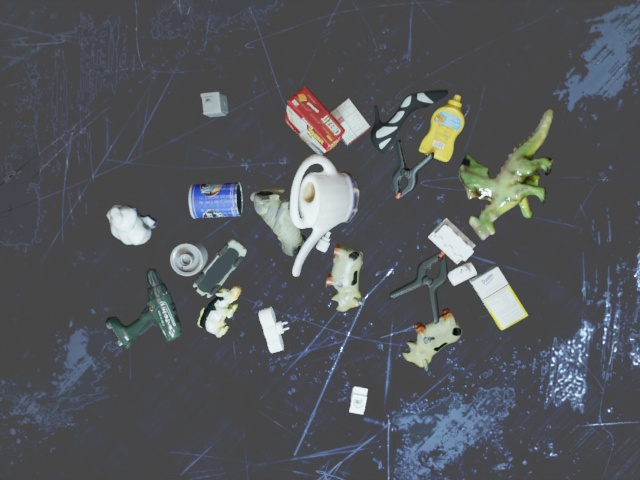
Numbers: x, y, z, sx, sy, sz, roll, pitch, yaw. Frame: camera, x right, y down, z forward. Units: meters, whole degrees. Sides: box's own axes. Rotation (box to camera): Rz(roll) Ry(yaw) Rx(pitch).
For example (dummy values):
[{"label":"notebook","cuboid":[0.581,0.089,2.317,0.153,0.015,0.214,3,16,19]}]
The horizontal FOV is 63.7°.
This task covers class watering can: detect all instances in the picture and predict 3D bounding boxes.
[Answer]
[{"label":"watering can","cuboid":[0.005,-0.075,1.487,0.225,0.105,0.344,-7,108,-38]}]

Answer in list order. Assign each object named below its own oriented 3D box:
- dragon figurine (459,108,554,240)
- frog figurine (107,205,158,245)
[{"label":"dragon figurine","cuboid":[0.534,-0.197,1.511,0.243,0.122,0.412,10,86,9]},{"label":"frog figurine","cuboid":[-0.570,-0.042,1.515,0.122,0.160,0.137,-41,94,7]}]
